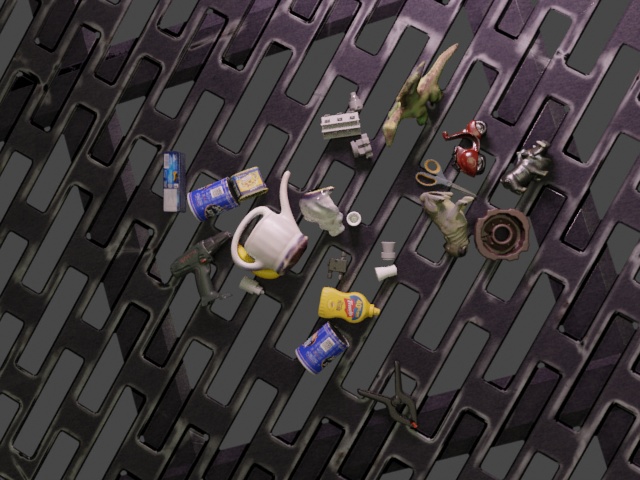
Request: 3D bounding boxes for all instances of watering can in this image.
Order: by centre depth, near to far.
[{"bbox_3d":[-0.132,-0.036,1.654,0.225,0.103,0.349,35,83,6],"label":"watering can"}]

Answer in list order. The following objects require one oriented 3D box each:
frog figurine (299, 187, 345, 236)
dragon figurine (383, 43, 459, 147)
[{"bbox_3d":[0.005,-0.082,1.636,0.137,0.124,0.158,-9,99,38],"label":"frog figurine"},{"bbox_3d":[0.305,-0.460,1.557,0.122,0.242,0.409,32,94,9],"label":"dragon figurine"}]
